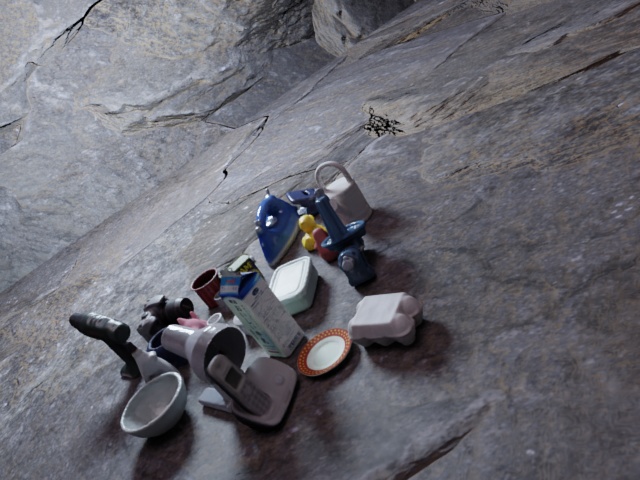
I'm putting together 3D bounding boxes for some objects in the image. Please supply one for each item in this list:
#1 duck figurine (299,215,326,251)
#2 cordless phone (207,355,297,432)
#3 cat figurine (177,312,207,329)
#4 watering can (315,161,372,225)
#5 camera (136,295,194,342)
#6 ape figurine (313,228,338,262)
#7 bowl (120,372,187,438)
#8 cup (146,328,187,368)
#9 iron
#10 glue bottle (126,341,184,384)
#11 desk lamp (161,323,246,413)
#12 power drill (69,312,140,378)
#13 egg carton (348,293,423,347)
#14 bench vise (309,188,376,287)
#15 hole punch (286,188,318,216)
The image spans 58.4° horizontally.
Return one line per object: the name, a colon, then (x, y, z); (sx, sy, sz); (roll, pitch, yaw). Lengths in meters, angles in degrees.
duck figurine: (-0.029, -0.028, 1.623); (0.077, 0.086, 0.104); (-20, 29, 25)
cordless phone: (-0.134, 0.268, 1.117); (0.094, 0.185, 0.147); (-18, 30, 29)
cat figurine: (-0.318, 0.230, 1.468); (0.067, 0.118, 0.127); (-31, 26, 5)
watering can: (0.058, -0.128, 1.571); (0.101, 0.194, 0.172); (-30, 26, 8)
camera: (-0.445, 0.215, 1.659); (0.136, 0.101, 0.143); (-18, 30, 28)
ape figurine: (0.014, 0.005, 1.509); (0.077, 0.092, 0.076); (-15, 31, 32)
bowl: (-0.361, 0.387, 1.298); (0.167, 0.075, 0.167); (-26, 27, 15)
cup: (-0.389, 0.292, 1.469); (0.118, 0.095, 0.091); (-43, 28, -19)
iron: (-0.149, -0.045, 1.722); (0.118, 0.142, 0.258); (-22, 28, 23)
glue bottle: (-0.407, 0.304, 1.378); (0.078, 0.173, 0.037); (-36, 26, -6)
desk lamp: (-0.228, 0.262, 1.201); (0.202, 0.214, 0.118); (-6, 37, 44)
power drill: (-0.567, 0.280, 1.561); (0.228, 0.209, 0.076); (-7, 36, 42)
egg carton: (0.130, 0.160, 1.137); (0.149, 0.069, 0.107); (-12, 33, 37)
bench vise: (0.059, -0.015, 1.346); (0.121, 0.220, 0.207); (-35, 26, -3)
hole punch: (-0.044, -0.128, 1.805); (0.101, 0.091, 0.108); (-34, 26, -1)
